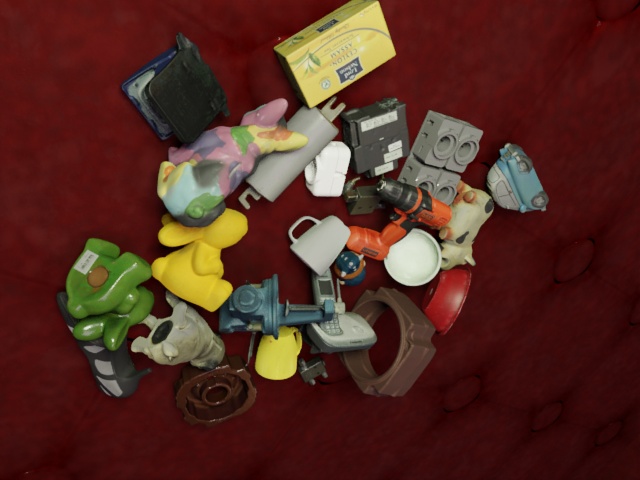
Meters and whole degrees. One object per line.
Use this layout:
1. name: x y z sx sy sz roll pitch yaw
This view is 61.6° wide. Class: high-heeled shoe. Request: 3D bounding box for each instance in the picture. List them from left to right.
1. high-heeled shoe: -0.416 0.197 0.988 0.145 0.086 0.248 -23 115 30

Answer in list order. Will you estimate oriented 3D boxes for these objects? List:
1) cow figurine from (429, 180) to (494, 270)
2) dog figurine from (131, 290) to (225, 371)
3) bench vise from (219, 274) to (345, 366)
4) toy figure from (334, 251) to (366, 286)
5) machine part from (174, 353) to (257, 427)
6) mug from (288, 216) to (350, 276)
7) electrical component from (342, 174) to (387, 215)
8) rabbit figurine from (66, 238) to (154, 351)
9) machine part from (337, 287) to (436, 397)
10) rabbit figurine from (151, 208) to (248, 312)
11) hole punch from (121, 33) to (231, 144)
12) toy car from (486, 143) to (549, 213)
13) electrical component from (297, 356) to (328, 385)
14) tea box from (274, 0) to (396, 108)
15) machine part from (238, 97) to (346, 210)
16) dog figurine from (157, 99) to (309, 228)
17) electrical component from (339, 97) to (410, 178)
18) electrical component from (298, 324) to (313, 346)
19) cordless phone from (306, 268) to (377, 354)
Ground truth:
1. cow figurine: 0.310 -0.020 1.177 0.127 0.086 0.194 17 111 -27
2. dog figurine: -0.237 0.201 0.999 0.121 0.172 0.190 -33 123 11
3. bench vise: -0.075 0.139 1.019 0.241 0.129 0.223 -1 148 -3
4. toy figure: 0.059 0.057 1.080 0.154 0.058 0.064 63 47 -70
5. machine part: -0.225 0.319 1.151 0.179 0.056 0.179 -12 124 -18
6. mug: -0.002 -0.003 1.043 0.107 0.081 0.109 -44 100 -7
7. electrical component: 0.089 -0.089 1.049 0.102 0.045 0.078 -9 153 -18
8. rabbit figurine: -0.335 0.104 0.902 0.170 0.121 0.159 68 39 -61
9. machine part: 0.137 0.220 1.168 0.087 0.201 0.201 20 110 -38
10. rabbit figurine: -0.203 0.010 0.930 0.162 0.122 0.173 35 105 -22
11. hole punch: -0.214 -0.216 0.799 0.116 0.092 0.142 -54 131 -25
12. toy car: 0.413 -0.120 1.150 0.103 0.109 0.161 -30 122 16
13. electrical component: -0.017 0.302 1.263 0.063 0.021 0.093 -29 128 -7
14. tea box: 0.024 -0.301 0.859 0.170 0.068 0.098 -34 128 -3
15. machine part: -0.052 -0.150 0.916 0.243 0.079 0.079 -45 129 8
16. dog figurine: -0.129 -0.127 0.830 0.219 0.192 0.108 -25 124 14
17. electrical component: 0.101 -0.181 0.983 0.115 0.058 0.134 -19 127 -12
18. electrical component: -0.005 0.196 1.170 0.119 0.048 0.074 20 92 -35
19. cordless phone: 0.036 0.141 1.120 0.146 0.184 0.089 3 163 -38
